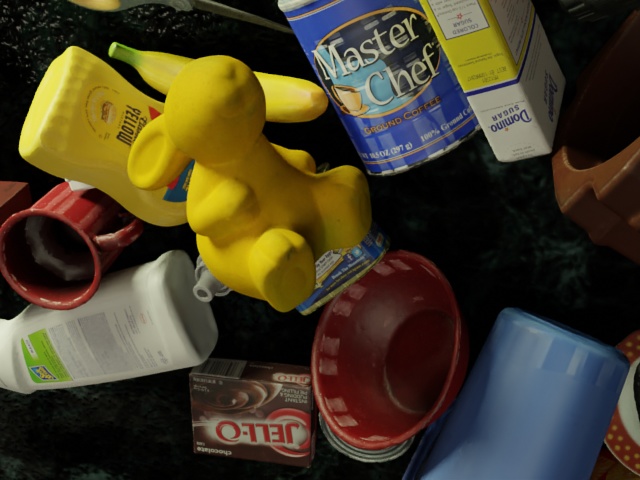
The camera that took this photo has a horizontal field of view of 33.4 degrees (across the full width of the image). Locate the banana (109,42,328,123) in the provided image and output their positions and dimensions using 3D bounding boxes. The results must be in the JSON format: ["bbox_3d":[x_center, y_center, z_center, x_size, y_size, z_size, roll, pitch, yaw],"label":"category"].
[{"bbox_3d":[-0.068,-0.113,0.806,0.198,0.069,0.037,16,98,29],"label":"banana"}]

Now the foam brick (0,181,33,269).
[{"bbox_3d":[-0.285,-0.013,0.917,0.053,0.078,0.051,3,115,13],"label":"foam brick"}]

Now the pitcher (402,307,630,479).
[{"bbox_3d":[0.142,0.178,0.846,0.149,0.145,0.243,23,93,17],"label":"pitcher"}]

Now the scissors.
[{"bbox_3d":[-0.119,-0.181,0.819,0.201,0.016,0.096,21,160,-21],"label":"scissors"}]

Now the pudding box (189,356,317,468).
[{"bbox_3d":[-0.059,0.155,0.965,0.113,0.039,0.090,6,118,11],"label":"pudding box"}]

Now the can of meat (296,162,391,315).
[{"bbox_3d":[-0.006,0.001,0.865,0.102,0.057,0.084,-36,104,27],"label":"can of meat"}]

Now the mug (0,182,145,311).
[{"bbox_3d":[-0.202,-0.002,0.899,0.117,0.081,0.093,-13,112,20],"label":"mug"}]

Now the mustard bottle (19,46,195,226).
[{"bbox_3d":[-0.132,-0.065,0.835,0.191,0.096,0.058,29,145,-29],"label":"mustard bottle"}]

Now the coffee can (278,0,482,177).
[{"bbox_3d":[0.047,-0.131,0.759,0.103,0.102,0.140,-21,109,23],"label":"coffee can"}]

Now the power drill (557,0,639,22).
[{"bbox_3d":[0.212,-0.232,0.626,0.057,0.185,0.187,11,79,-28],"label":"power drill"}]

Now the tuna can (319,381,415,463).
[{"bbox_3d":[0.044,0.152,0.941,0.086,0.033,0.086,6,117,11],"label":"tuna can"}]

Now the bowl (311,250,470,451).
[{"bbox_3d":[0.066,0.092,0.862,0.055,0.162,0.162,20,128,-40],"label":"bowl"}]

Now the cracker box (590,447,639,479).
[{"bbox_3d":[0.274,0.258,0.914,0.214,0.072,0.164,-22,106,24],"label":"cracker box"}]

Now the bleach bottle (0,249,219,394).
[{"bbox_3d":[-0.222,0.082,0.959,0.251,0.068,0.102,-12,111,22],"label":"bleach bottle"}]

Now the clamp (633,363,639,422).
[{"bbox_3d":[0.288,0.079,0.805,0.164,0.036,0.210,28,97,7],"label":"clamp"}]

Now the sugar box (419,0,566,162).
[{"bbox_3d":[0.112,-0.147,0.717,0.048,0.093,0.176,-10,127,29],"label":"sugar box"}]
